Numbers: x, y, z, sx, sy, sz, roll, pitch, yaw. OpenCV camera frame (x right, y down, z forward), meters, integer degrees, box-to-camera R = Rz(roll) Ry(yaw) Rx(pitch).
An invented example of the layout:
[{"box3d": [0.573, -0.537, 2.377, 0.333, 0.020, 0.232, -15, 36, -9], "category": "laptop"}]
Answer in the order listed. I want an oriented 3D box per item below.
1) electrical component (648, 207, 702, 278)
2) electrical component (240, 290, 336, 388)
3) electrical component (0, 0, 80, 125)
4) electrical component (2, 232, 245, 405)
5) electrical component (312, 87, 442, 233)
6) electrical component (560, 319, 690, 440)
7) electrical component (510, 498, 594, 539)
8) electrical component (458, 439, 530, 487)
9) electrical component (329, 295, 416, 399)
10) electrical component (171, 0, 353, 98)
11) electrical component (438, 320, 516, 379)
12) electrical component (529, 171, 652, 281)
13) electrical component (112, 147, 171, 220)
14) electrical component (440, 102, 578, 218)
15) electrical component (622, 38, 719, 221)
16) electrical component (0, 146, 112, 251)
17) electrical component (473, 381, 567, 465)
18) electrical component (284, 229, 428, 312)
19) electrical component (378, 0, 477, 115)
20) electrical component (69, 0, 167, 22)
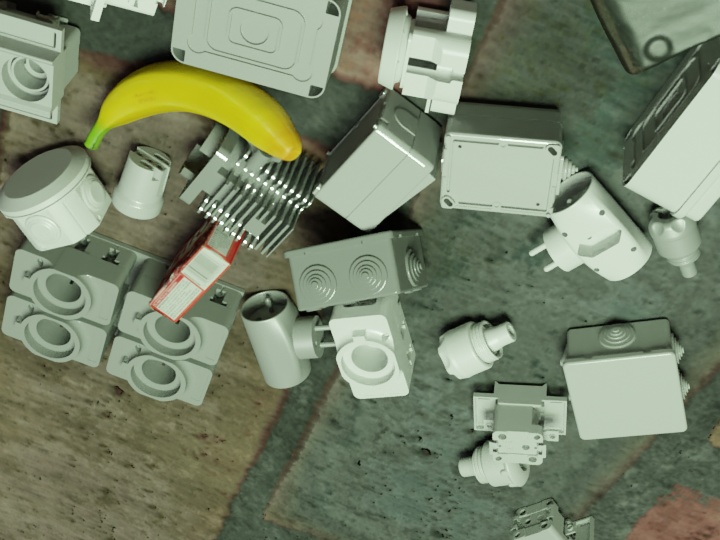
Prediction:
[{"box3d": [0.241, -0.020, 0.812, 0.035, 0.035, 0.061, -16, 125, 22], "category": "electrical component"}, {"box3d": [-0.055, 0.059, 0.929, 0.079, 0.043, 0.077, -5, 126, 15], "category": "electrical component"}, {"box3d": [-0.273, -0.164, 0.789, 0.121, 0.063, 0.078, 16, 129, -1], "category": "electrical component"}, {"box3d": [-0.208, 0.039, 0.935, 0.186, 0.060, 0.105, 21, 129, -5], "category": "electrical component"}, {"box3d": [0.012, -0.075, 0.799, 0.061, 0.061, 0.096, 35, 126, -15], "category": "electrical component"}, {"box3d": [0.220, 0.090, 0.892, 0.100, 0.048, 0.099, -8, 125, 17], "category": "electrical component"}, {"box3d": [0.182, 0.257, 1.034, 0.081, 0.042, 0.063, -27, 116, 28], "category": "electrical component"}, {"box3d": [0.121, 0.177, 0.984, 0.062, 0.048, 0.048, -15, 123, 30], "category": "electrical component"}, {"box3d": [0.011, 0.062, 0.910, 0.050, 0.055, 0.089, -6, 126, 16], "category": "electrical component"}, {"box3d": [-0.067, -0.176, 0.742, 0.113, 0.057, 0.078, 15, 128, 0], "category": "electrical component"}, {"box3d": [0.100, 0.062, 0.900, 0.062, 0.043, 0.043, -27, 118, 27], "category": "electrical component"}, {"box3d": [0.167, -0.024, 0.818, 0.079, 0.043, 0.077, -33, 115, 30], "category": "electrical component"}, {"box3d": [-0.173, -0.070, 0.858, 0.040, 0.040, 0.046, 22, 123, -5], "category": "electrical component"}, {"box3d": [0.108, -0.081, 0.775, 0.096, 0.061, 0.061, 6, 126, 6], "category": "electrical component"}, {"box3d": [0.233, -0.099, 0.725, 0.057, 0.078, 0.113, 27, 128, -6], "category": "electrical component"}, {"box3d": [-0.243, -0.058, 0.856, 0.080, 0.080, 0.051, -12, 129, 20], "category": "electrical component"}, {"box3d": [0.138, 0.134, 0.934, 0.081, 0.063, 0.042, 1, 126, 11], "category": "electrical component"}, {"box3d": [0.000, 0.000, 0.836, 0.100, 0.100, 0.048, -10, 90, 19], "category": "electrical component"}, {"box3d": [0.044, -0.149, 0.739, 0.057, 0.058, 0.078, 10, 128, 0], "category": "electrical component"}, {"box3d": [-0.147, -0.233, 0.709, 0.063, 0.078, 0.121, 10, 132, -24], "category": "electrical component"}]
